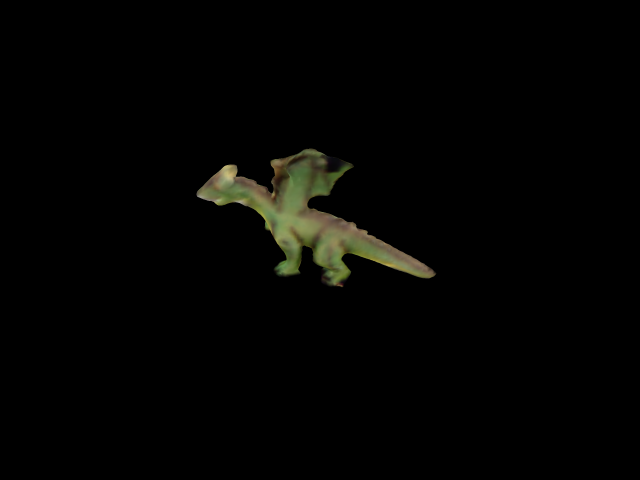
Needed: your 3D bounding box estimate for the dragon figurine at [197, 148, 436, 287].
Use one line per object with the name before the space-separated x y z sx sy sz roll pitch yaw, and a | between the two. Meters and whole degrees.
dragon figurine | 0.003 -0.043 0.850 0.410 0.125 0.237 8 -39 6
